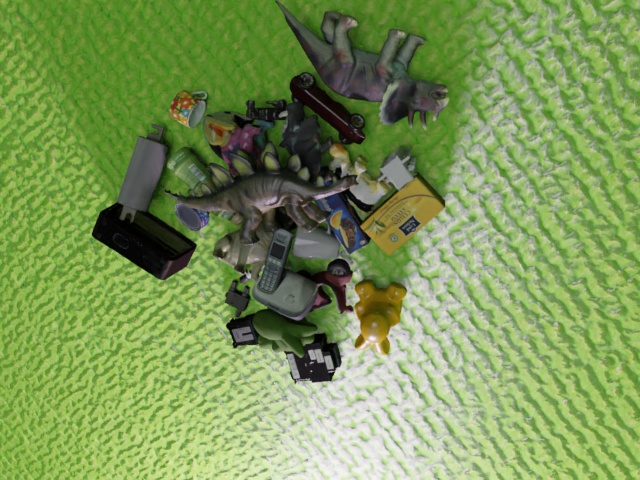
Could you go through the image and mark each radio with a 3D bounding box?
[{"bbox_3d":[-0.438,-0.002,1.336,0.230,0.131,0.073,32,114,3],"label":"radio"}]

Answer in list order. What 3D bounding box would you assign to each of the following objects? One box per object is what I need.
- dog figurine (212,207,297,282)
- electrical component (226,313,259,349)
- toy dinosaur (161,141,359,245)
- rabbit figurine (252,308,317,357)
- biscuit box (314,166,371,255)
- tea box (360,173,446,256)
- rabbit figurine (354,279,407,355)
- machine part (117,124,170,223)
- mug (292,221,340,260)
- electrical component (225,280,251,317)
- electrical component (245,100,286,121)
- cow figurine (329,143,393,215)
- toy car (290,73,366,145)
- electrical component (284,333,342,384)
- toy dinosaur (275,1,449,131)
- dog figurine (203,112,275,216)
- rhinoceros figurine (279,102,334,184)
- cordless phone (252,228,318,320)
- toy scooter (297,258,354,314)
[{"bbox_3d":[-0.161,-0.014,1.298,0.173,0.121,0.190,28,84,26],"label":"dog figurine"},{"bbox_3d":[-0.175,0.232,1.388,0.119,0.048,0.074,-10,105,18],"label":"electrical component"},{"bbox_3d":[-0.141,-0.098,1.147,0.472,0.105,0.198,-10,105,25],"label":"toy dinosaur"},{"bbox_3d":[-0.092,0.216,1.266,0.159,0.170,0.121,23,83,26],"label":"rabbit figurine"},{"bbox_3d":[0.041,-0.069,1.231,0.059,0.063,0.202,-31,97,19],"label":"biscuit box"},{"bbox_3d":[0.184,-0.058,1.195,0.098,0.068,0.169,45,111,-2],"label":"tea box"},{"bbox_3d":[0.123,0.182,1.231,0.122,0.173,0.162,13,106,6],"label":"rabbit figurine"},{"bbox_3d":[-0.424,-0.158,1.290,0.079,0.079,0.243,20,92,7],"label":"machine part"},{"bbox_3d":[-0.003,-0.004,1.258,0.107,0.081,0.109,13,108,0],"label":"mug"},{"bbox_3d":[-0.215,0.152,1.387,0.063,0.021,0.094,23,112,6],"label":"electrical component"},{"bbox_3d":[-0.118,-0.287,1.185,0.102,0.078,0.045,-8,106,-29],"label":"electrical component"},{"bbox_3d":[0.072,-0.138,1.202,0.167,0.068,0.098,42,118,0],"label":"cow figurine"},{"bbox_3d":[0.020,-0.283,1.159,0.202,0.089,0.053,38,69,0],"label":"toy car"},{"bbox_3d":[-0.015,0.301,1.364,0.134,0.058,0.114,-9,106,16],"label":"electrical component"},{"bbox_3d":[0.081,-0.352,1.110,0.405,0.131,0.192,21,110,14],"label":"toy dinosaur"},{"bbox_3d":[-0.185,-0.171,1.236,0.192,0.108,0.219,13,112,9],"label":"dog figurine"},{"bbox_3d":[-0.033,-0.201,1.157,0.112,0.073,0.190,-4,98,34],"label":"rhinoceros figurine"},{"bbox_3d":[-0.066,0.074,1.218,0.147,0.088,0.184,22,106,26],"label":"cordless phone"},{"bbox_3d":[0.010,0.128,1.290,0.184,0.075,0.135,-20,106,26],"label":"toy scooter"}]
